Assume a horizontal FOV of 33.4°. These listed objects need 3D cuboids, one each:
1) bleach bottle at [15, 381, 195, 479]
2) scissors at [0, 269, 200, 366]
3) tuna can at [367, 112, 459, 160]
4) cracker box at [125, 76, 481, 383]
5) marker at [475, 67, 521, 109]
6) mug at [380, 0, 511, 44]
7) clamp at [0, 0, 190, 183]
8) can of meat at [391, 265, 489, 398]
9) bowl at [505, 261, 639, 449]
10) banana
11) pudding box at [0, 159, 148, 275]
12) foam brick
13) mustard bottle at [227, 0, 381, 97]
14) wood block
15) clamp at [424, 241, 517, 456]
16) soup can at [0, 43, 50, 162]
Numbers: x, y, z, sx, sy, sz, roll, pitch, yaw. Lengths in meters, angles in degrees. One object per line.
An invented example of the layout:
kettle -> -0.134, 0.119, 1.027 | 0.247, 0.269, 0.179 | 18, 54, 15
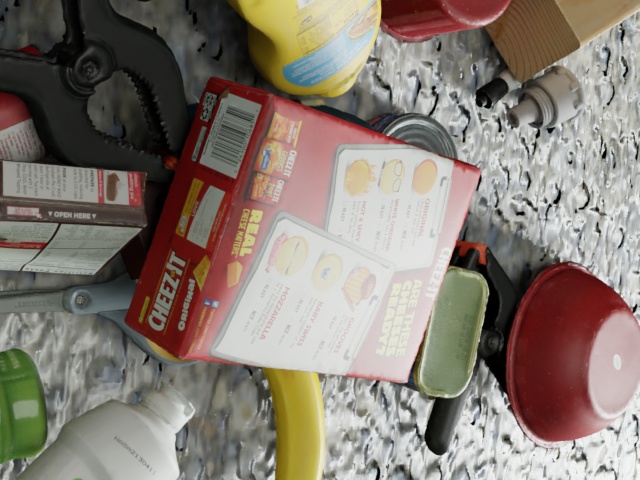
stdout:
bleach bottle -> -0.160, 0.193, 0.631 | 0.250, 0.068, 0.102 | -50, 117, -19
scissors -> -0.150, 0.057, 0.716 | 0.201, 0.016, 0.096 | -18, 99, -28
tuna can -> 0.064, -0.055, 0.819 | 0.086, 0.034, 0.086 | -3, 97, -29
cracker box -> -0.005, 0.001, 0.699 | 0.213, 0.072, 0.164 | 13, 99, -47
marker -> 0.172, -0.144, 0.880 | 0.121, 0.020, 0.020 | -38, 112, -21
mug -> 0.092, -0.207, 0.792 | 0.093, 0.082, 0.117 | 6, 92, -30
clamp -> -0.135, -0.111, 0.608 | 0.164, 0.036, 0.209 | -53, 131, -4
can of meat -> 0.076, 0.064, 0.809 | 0.057, 0.084, 0.102 | 11, 89, -30
bowl -> 0.225, 0.100, 0.894 | 0.161, 0.055, 0.162 | -5, 97, -44
banana -> -0.028, 0.124, 0.784 | 0.069, 0.037, 0.198 | -22, 106, -23
pudding box -> -0.163, -0.011, 0.646 | 0.089, 0.114, 0.039 | 3, 74, -28
foam brick -> -0.110, -0.020, 0.704 | 0.052, 0.051, 0.078 | -25, 94, -28
mustard bottle -> -0.005, -0.148, 0.708 | 0.096, 0.058, 0.191 | -40, 157, -6
wood block -> 0.231, -0.222, 0.855 | 0.205, 0.091, 0.090 | -33, 93, -22
clamp -> 0.137, 0.085, 0.874 | 0.120, 0.039, 0.171 | -3, 99, -41
soup can -> -0.205, -0.069, 0.644 | 0.102, 0.069, 0.068 | -28, 108, -24
